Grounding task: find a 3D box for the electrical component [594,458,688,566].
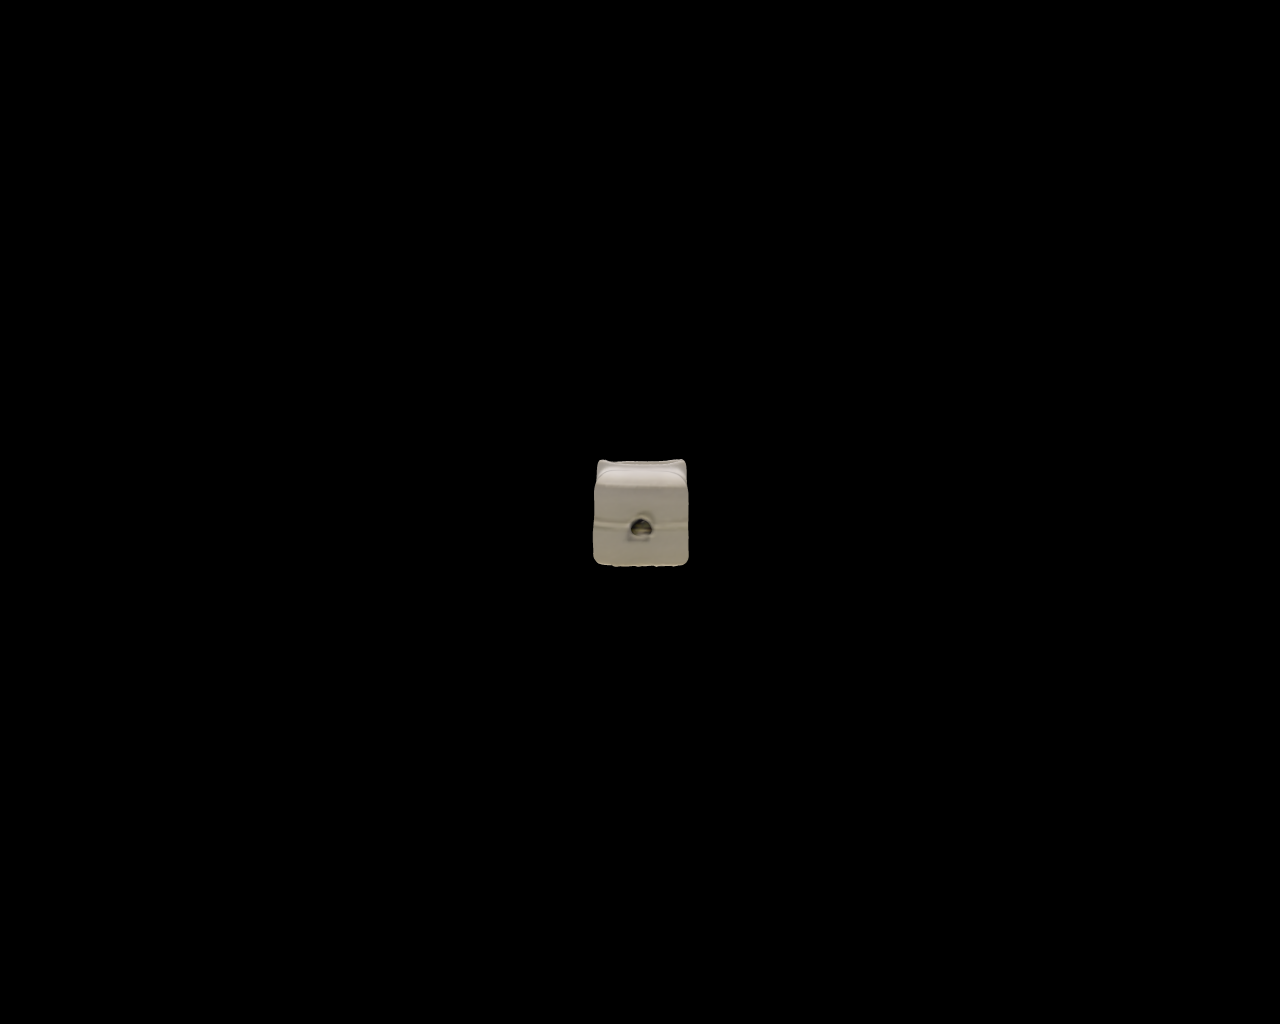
[{"bbox_3d":[0.001,-0.003,0.650,0.054,0.059,0.095,0,5,0],"label":"electrical component"}]
